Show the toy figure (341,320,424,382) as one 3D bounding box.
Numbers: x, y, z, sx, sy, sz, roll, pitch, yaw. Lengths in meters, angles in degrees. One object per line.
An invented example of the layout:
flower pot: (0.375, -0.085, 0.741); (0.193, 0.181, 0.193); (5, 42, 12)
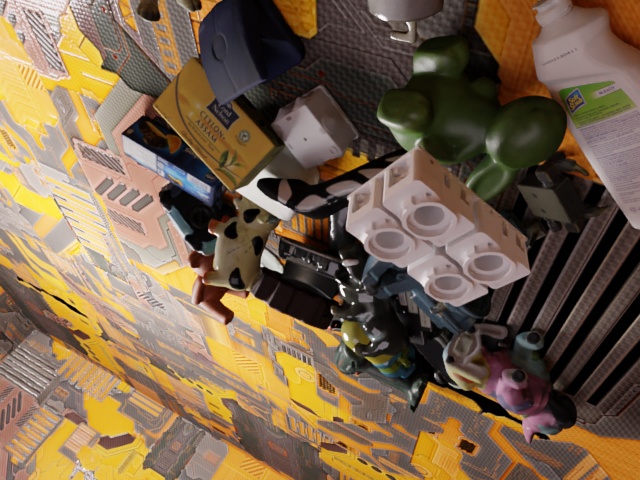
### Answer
toy figure: (0.115, 0.195, 0.984); (0.082, 0.089, 0.180); (-29, 114, 30)

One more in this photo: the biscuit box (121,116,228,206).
biscuit box: (-0.256, -0.143, 0.966); (0.203, 0.063, 0.059); (30, 146, 7)

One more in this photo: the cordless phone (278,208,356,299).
cordless phone: (-0.002, -0.003, 0.918); (0.147, 0.089, 0.184); (21, 133, 23)

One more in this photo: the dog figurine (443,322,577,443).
dog figurine: (0.320, 0.247, 0.900); (0.192, 0.108, 0.219); (4, 138, 38)

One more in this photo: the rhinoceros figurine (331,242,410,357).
rhinoceros figurine: (0.077, 0.096, 0.853); (0.112, 0.073, 0.190); (-24, 90, 48)

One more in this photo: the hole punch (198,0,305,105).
hole punch: (-0.101, -0.244, 0.682); (0.142, 0.092, 0.115); (-10, 122, 52)

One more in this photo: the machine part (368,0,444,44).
machine part: (0.076, -0.288, 0.474); (0.079, 0.079, 0.242); (18, 142, 25)

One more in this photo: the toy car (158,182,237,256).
toy car: (-0.236, -0.045, 1.039); (0.161, 0.109, 0.103); (47, 164, -2)

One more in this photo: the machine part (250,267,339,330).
machine part: (-0.051, 0.107, 1.028); (0.179, 0.056, 0.179); (25, 180, 0)

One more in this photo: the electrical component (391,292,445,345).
electrical component: (0.147, 0.107, 0.884); (0.134, 0.058, 0.114); (6, 114, 42)

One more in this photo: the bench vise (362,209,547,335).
bench vise: (0.183, 0.022, 0.739); (0.240, 0.129, 0.223); (-33, 99, 34)

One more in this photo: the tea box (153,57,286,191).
tea box: (-0.141, -0.165, 0.771); (0.169, 0.068, 0.098); (46, 110, 2)

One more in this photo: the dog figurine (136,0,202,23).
dog figurine: (-0.194, -0.375, 0.609); (0.172, 0.121, 0.190); (30, 133, 2)

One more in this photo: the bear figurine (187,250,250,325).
bear figurine: (-0.218, 0.076, 1.161); (0.132, 0.120, 0.195); (28, 141, 4)

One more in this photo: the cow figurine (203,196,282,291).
cow figurine: (-0.128, -0.003, 0.949); (0.127, 0.085, 0.194); (15, 104, 14)

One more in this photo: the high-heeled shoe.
high-heeled shoe: (0.025, -0.092, 0.740); (0.249, 0.145, 0.086); (24, -178, 28)

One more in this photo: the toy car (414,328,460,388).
toy car: (0.215, 0.194, 0.970); (0.073, 0.056, 0.201); (-23, 113, 47)

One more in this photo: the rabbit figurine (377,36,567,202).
rabbit figurine: (0.166, -0.110, 0.561); (0.170, 0.121, 0.158); (25, 156, 36)

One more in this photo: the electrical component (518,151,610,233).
electrical component: (0.279, -0.052, 0.621); (0.102, 0.045, 0.078); (50, 173, -16)

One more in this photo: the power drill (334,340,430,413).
power drill: (0.125, 0.279, 1.142); (0.207, 0.086, 0.231); (31, 158, 20)
